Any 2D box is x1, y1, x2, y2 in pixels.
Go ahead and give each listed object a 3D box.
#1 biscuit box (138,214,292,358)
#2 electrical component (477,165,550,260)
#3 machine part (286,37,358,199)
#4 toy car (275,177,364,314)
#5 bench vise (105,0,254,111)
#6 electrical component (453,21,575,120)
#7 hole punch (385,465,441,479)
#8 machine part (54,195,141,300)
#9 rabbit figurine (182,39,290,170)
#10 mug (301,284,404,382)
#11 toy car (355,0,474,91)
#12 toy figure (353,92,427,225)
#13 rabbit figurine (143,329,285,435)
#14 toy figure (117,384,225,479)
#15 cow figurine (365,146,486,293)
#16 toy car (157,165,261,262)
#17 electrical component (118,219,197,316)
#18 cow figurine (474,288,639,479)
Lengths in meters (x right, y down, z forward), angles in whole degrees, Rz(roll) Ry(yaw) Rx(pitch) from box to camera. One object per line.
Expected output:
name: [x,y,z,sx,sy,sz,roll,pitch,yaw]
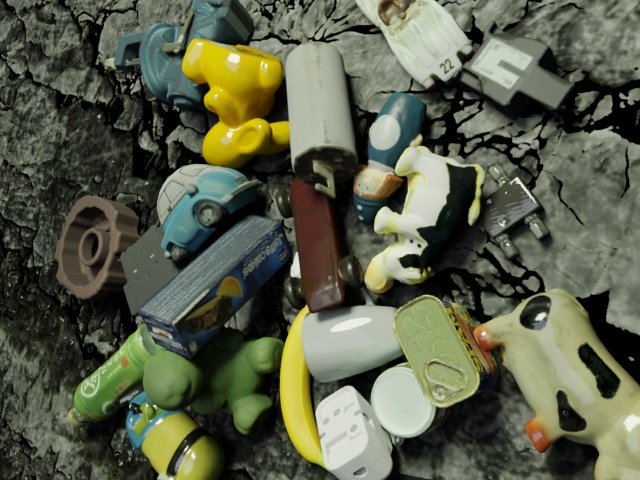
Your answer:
biscuit box: [-0.118,0.048,0.651,0.063,0.203,0.059,13,133,34]
electrical component: [0.193,-0.031,0.558,0.063,0.021,0.094,-37,64,23]
machine part: [0.000,-0.153,0.647,0.079,0.079,0.243,-24,55,28]
toy car: [-0.001,-0.002,0.637,0.089,0.053,0.202,-21,52,13]
bench vise: [-0.228,-0.300,0.820,0.241,0.128,0.223,3,85,26]
electrical component: [0.207,-0.168,0.556,0.119,0.047,0.074,39,104,31]
hole punch: [0.088,0.301,0.534,0.116,0.092,0.142,-10,80,35]
machine part: [-0.370,0.013,0.898,0.180,0.056,0.179,-7,77,32]
rabbit figurine: [-0.105,-0.171,0.741,0.163,0.122,0.173,31,113,24]
mug: [0.043,0.100,0.607,0.107,0.080,0.109,-12,66,20]
toy car: [0.104,-0.261,0.634,0.073,0.056,0.202,-39,63,22]
toy figure: [0.074,-0.092,0.626,0.064,0.058,0.154,35,105,62]
rabbit figurine: [-0.146,0.154,0.659,0.159,0.170,0.121,25,95,33]
toy figure: [-0.205,0.267,0.733,0.180,0.082,0.089,40,107,34]
cow figurine: [0.111,-0.010,0.577,0.098,0.068,0.167,23,104,21]
toy car: [-0.165,-0.049,0.732,0.161,0.109,0.103,-40,89,30]
electrical component: [-0.237,0.053,0.804,0.115,0.058,0.134,-40,62,23]
cow figurine: [0.238,0.133,0.468,0.127,0.085,0.195,-39,62,29]
